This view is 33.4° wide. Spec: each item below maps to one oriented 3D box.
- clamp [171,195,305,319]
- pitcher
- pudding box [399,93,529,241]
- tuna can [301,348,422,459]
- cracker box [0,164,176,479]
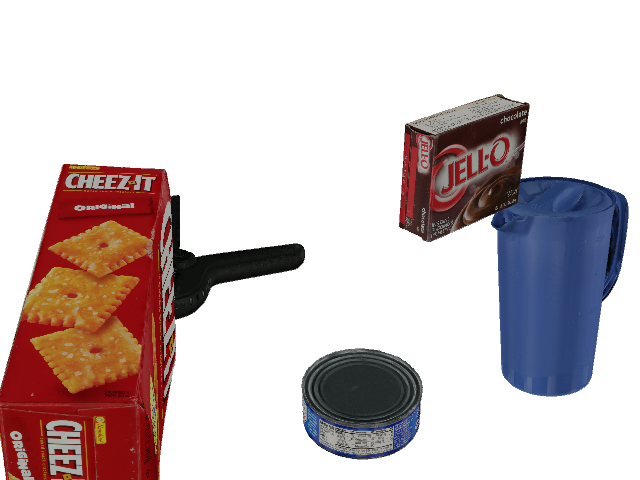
[{"bbox_3d":[-0.138,0.022,1.002,0.165,0.036,0.209,25,37,29],"label":"clamp"},{"bbox_3d":[0.278,0.052,1.251,0.149,0.243,0.144,4,24,15],"label":"pitcher"},{"bbox_3d":[0.114,-0.060,0.845,0.113,0.090,0.039,-24,38,-38],"label":"pudding box"},{"bbox_3d":[0.029,0.116,0.761,0.086,0.034,0.086,0,31,0],"label":"tuna can"},{"bbox_3d":[-0.120,0.080,0.593,0.072,0.164,0.213,2,33,-4],"label":"cracker box"}]
